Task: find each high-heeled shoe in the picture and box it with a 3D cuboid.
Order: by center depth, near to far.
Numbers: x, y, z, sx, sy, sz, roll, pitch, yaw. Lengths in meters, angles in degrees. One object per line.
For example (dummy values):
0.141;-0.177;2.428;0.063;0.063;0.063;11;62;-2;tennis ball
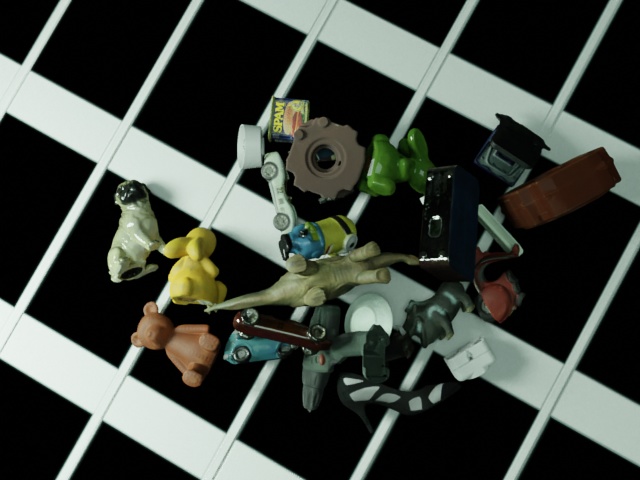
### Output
0.165;0.311;1.156;0.249;0.086;0.145;-22;70;-6;high-heeled shoe

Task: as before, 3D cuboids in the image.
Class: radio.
0.271;-0.035;1.119;0.073;0.131;0.229;-5;71;39;radio

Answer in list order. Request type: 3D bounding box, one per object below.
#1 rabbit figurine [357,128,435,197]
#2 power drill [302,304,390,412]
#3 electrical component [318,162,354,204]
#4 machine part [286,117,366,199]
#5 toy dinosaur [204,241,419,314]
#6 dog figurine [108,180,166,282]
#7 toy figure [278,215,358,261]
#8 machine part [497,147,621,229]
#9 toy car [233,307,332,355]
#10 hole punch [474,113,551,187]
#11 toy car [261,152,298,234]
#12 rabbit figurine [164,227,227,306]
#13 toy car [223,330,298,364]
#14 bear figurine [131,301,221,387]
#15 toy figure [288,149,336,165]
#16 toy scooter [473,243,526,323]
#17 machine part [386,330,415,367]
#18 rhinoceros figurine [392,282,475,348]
0.183;-0.157;1.182;0.170;0.121;0.159;13;79;-14;rabbit figurine
0.047;0.250;1.118;0.086;0.207;0.232;12;76;-36;power drill
0.037;-0.131;1.204;0.102;0.045;0.078;-16;84;2;electrical component
0.013;-0.173;1.150;0.179;0.056;0.179;0;96;-1;machine part
-0.016;0.090;1.110;0.472;0.198;0.105;-10;80;-4;toy dinosaur
-0.432;-0.021;1.204;0.172;0.121;0.191;-33;71;-3;dog figurine
-0.001;-0.005;1.150;0.180;0.082;0.089;-7;82;-26;toy figure
0.484;-0.100;1.100;0.201;0.201;0.087;-29;87;0;machine part
-0.075;0.181;1.082;0.202;0.089;0.053;13;53;-3;toy car
0.416;-0.193;1.179;0.142;0.092;0.116;34;58;7;hole punch
-0.086;-0.095;1.193;0.056;0.073;0.201;-14;85;2;toy car
-0.276;0.048;1.168;0.122;0.162;0.173;3;68;15;rabbit figurine
-0.130;0.212;1.158;0.162;0.109;0.103;-8;78;-3;toy car
-0.315;0.217;1.158;0.196;0.132;0.120;27;85;-2;bear figurine
-0.001;-0.193;1.205;0.154;0.064;0.057;-24;122;6;toy figure
0.378;0.079;1.143;0.135;0.075;0.184;-28;80;24;toy scooter
0.144;0.236;1.142;0.139;0.039;0.084;-33;78;45;machine part
0.242;0.164;1.157;0.190;0.073;0.112;-43;86;-1;rhinoceros figurine
